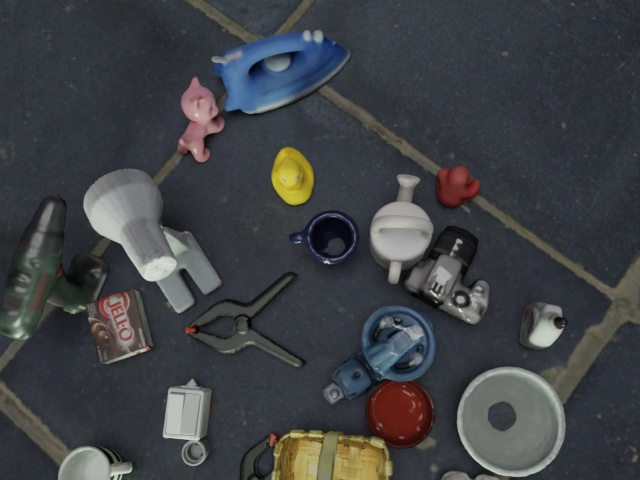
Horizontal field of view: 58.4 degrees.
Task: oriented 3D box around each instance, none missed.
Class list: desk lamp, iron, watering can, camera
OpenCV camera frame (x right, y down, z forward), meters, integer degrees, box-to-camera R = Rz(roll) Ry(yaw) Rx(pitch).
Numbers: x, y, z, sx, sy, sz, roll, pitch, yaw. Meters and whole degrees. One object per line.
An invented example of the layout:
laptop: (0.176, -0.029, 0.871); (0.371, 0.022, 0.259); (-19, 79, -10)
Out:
desk lamp: (-0.272, 0.004, 0.945); (0.118, 0.213, 0.203); (-36, 79, -3)
iron: (-0.069, -0.329, 1.034); (0.258, 0.141, 0.118); (-19, 78, 0)
watering can: (0.130, -0.019, 0.934); (0.101, 0.194, 0.173); (-13, 78, 1)
camera: (0.227, 0.053, 0.961); (0.143, 0.101, 0.137); (27, 82, 8)

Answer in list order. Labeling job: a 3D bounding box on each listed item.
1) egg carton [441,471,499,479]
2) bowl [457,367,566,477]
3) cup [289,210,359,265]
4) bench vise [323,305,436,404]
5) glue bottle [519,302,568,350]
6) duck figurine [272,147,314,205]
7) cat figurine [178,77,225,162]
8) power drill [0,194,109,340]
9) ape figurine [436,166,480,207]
egg carton: (0.234, 0.445, 0.901); (0.107, 0.069, 0.150); (4, 79, 5)
bowl: (0.300, 0.288, 0.924); (0.167, 0.075, 0.167); (-1, 79, 4)
cup: (0.009, 0.004, 0.988); (0.117, 0.095, 0.092); (-2, 79, 4)
bench vise: (0.102, 0.188, 0.882); (0.121, 0.220, 0.207); (34, 83, 10)
glue bottle: (0.356, 0.132, 0.900); (0.037, 0.173, 0.078); (9, 80, 6)
duck figurine: (-0.052, -0.122, 1.021); (0.077, 0.086, 0.104); (-12, 78, 2)
cat figurine: (-0.223, -0.221, 1.035); (0.067, 0.118, 0.128); (20, 81, 8)
power drill: (-0.438, 0.053, 0.949); (0.075, 0.208, 0.230); (18, 81, 7)
ape figurine: (0.238, -0.100, 0.995); (0.077, 0.092, 0.076); (42, 84, 10)
